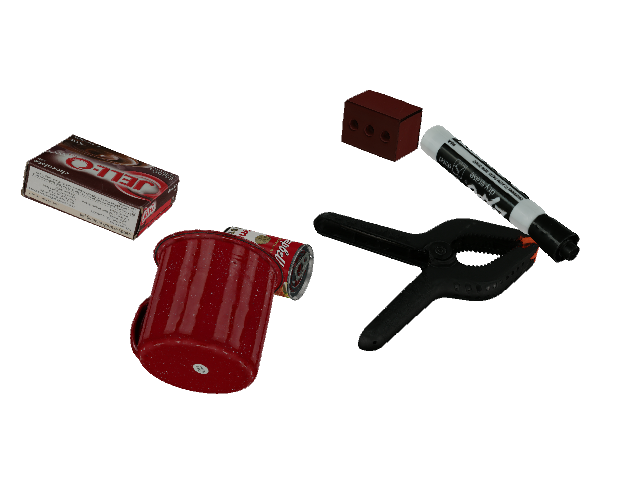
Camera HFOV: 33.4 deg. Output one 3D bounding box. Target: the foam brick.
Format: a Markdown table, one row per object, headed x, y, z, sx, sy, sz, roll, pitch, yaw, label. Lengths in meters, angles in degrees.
| x | y | z | sx | sy | sz | roll | pitch | yaw | label |
| --- | --- | --- | --- | --- | --- | --- | --- | --- | --- |
| 0.070 | -0.132 | 1.221 | 0.078 | 0.053 | 0.051 | 23 | 35 | 30 | foam brick |

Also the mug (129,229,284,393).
| x | y | z | sx | sy | sz | roll | pitch | yaw | label |
| --- | --- | --- | --- | --- | --- | --- | --- | --- | --- |
| -0.086 | 0.054 | 0.729 | 0.117 | 0.081 | 0.093 | -13 | -38 | 32 | mug |

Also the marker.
| x | y | z | sx | sy | sz | roll | pitch | yaw | label |
| --- | --- | --- | --- | --- | --- | --- | --- | --- | --- |
| 0.102 | -0.027 | 0.610 | 0.020 | 0.020 | 0.121 | 0 | 35 | -45 | marker |

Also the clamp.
| x | y | z | sx | sy | sz | roll | pitch | yaw | label |
| --- | --- | --- | --- | --- | --- | --- | --- | --- | --- |
| 0.107 | 0.030 | 0.993 | 0.210 | 0.164 | 0.036 | -4 | -43 | -8 | clamp |

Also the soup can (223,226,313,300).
| x | y | z | sx | sy | sz | roll | pitch | yaw | label |
| --- | --- | --- | --- | --- | --- | --- | --- | --- | --- |
| -0.067 | 0.026 | 1.267 | 0.102 | 0.068 | 0.068 | 14 | 5 | 21 | soup can |

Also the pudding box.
| x | y | z | sx | sy | sz | roll | pitch | yaw | label |
| --- | --- | --- | --- | --- | --- | --- | --- | --- | --- |
| -0.194 | -0.049 | 0.950 | 0.113 | 0.039 | 0.090 | 20 | 23 | 6 | pudding box |
